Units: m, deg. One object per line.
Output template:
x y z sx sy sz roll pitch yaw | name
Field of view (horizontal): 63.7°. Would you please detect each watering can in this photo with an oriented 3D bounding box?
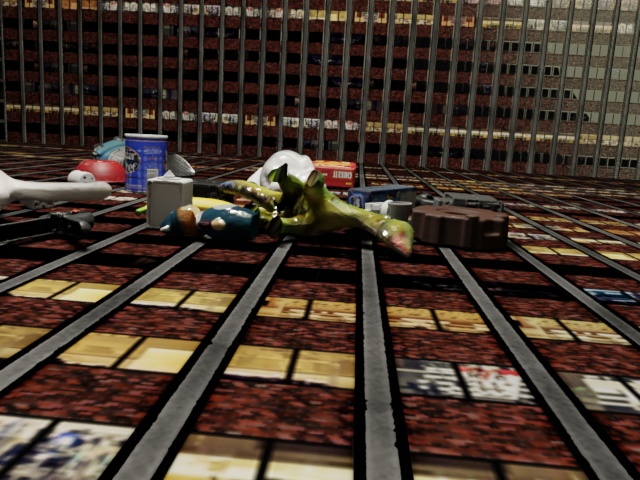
-0.518 -0.075 0.793 0.348 0.103 0.226 -4 13 -30 | watering can

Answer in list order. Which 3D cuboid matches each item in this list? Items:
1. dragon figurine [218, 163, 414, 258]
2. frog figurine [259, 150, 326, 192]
0.003 -0.045 0.894 0.241 0.122 0.413 17 4 -35 | dragon figurine
-0.068 -0.146 1.252 0.138 0.120 0.161 -36 35 -17 | frog figurine
